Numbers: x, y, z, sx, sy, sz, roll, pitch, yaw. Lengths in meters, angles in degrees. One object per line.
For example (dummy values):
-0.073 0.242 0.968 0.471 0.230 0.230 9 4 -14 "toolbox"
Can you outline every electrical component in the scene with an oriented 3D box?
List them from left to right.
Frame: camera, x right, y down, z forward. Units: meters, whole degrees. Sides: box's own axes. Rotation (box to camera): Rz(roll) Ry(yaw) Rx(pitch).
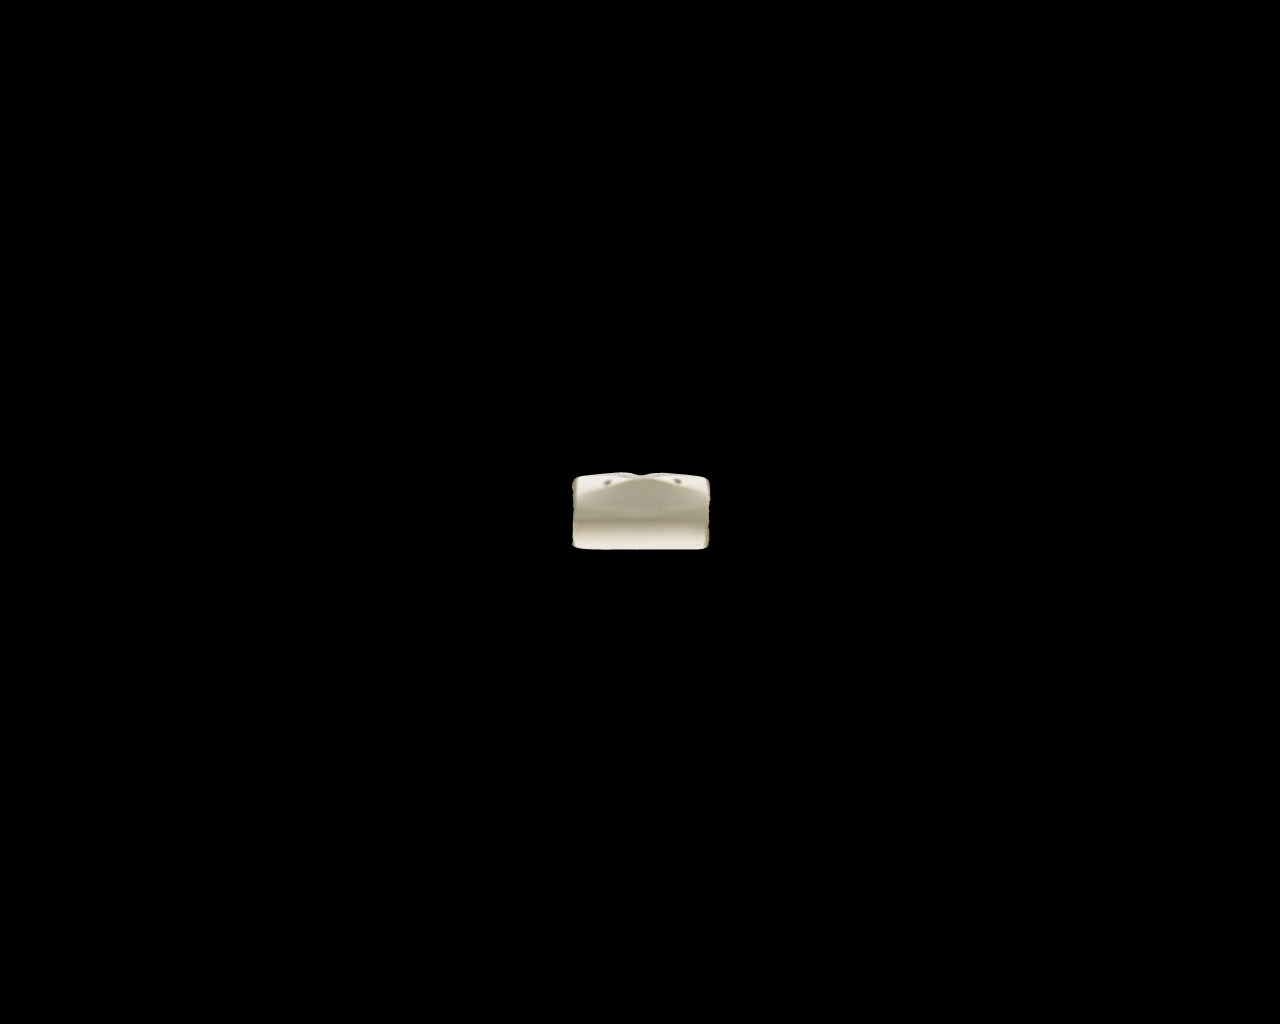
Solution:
0.001 -0.003 0.650 0.077 0.043 0.079 0 8 0 "electrical component"
